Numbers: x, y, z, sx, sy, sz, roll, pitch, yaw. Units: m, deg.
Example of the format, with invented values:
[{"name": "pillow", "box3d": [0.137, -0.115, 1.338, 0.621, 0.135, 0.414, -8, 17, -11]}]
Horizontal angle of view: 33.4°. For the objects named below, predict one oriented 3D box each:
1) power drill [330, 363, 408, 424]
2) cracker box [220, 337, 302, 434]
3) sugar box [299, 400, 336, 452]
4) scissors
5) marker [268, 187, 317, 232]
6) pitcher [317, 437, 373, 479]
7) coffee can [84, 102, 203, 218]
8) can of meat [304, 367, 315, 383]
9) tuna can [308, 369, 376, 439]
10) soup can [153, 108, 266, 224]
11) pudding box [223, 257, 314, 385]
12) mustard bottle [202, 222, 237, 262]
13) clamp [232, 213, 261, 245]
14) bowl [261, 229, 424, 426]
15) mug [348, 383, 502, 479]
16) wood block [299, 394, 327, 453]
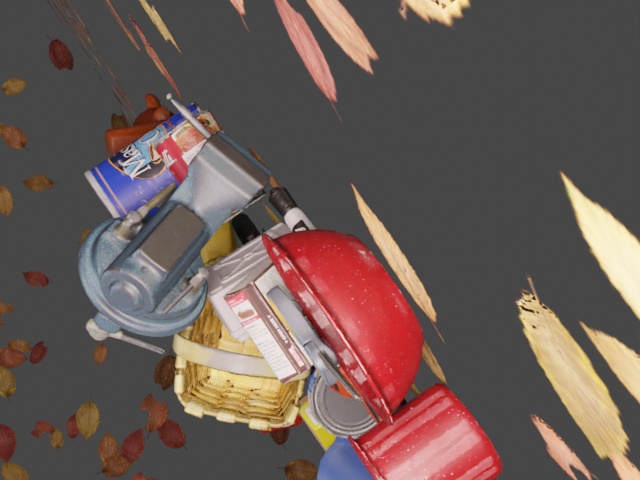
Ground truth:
[{"name": "power drill", "box3d": [0.080, 0.187, 1.021, 0.188, 0.057, 0.184, 50, 168, 19]}, {"name": "cracker box", "box3d": [-0.084, 0.145, 1.549, 0.164, 0.072, 0.213, 62, -163, -46]}, {"name": "sugar box", "box3d": [0.041, 0.235, 1.350, 0.048, 0.093, 0.176, 51, 173, 37]}, {"name": "scissors", "box3d": [0.008, 0.094, 0.768, 0.096, 0.016, 0.202, 58, 174, -31]}, {"name": "marker", "box3d": [-0.006, 0.001, 0.888, 0.121, 0.020, 0.020, 53, 173, 24]}, {"name": "pitcher", "box3d": [0.097, 0.312, 1.210, 0.149, 0.145, 0.243, 20, 180, -17]}, {"name": "coffee can", "box3d": [-0.166, -0.068, 1.148, 0.103, 0.140, 0.103, 55, 173, 9]}, {"name": "can of meat", "box3d": [-0.029, 0.129, 1.367, 0.102, 0.084, 0.057, 54, 173, 13]}, {"name": "tuna can", "box3d": [0.030, 0.160, 1.106, 0.086, 0.086, 0.034, 56, 174, -7]}, {"name": "soup can", "box3d": [-0.108, -0.069, 1.057, 0.102, 0.068, 0.068, 55, 173, -2]}, {"name": "pudding box", "box3d": [-0.019, 0.054, 0.902, 0.090, 0.039, 0.113, 56, -146, -5]}, {"name": "mustard bottle", "box3d": [-0.141, -0.056, 1.272, 0.191, 0.058, 0.096, 84, 167, -45]}, {"name": "clamp", "box3d": [-0.081, 0.006, 1.348, 0.120, 0.039, 0.171, 50, 174, 10]}, {"name": "bowl", "box3d": [0.025, 0.049, 0.750, 0.162, 0.055, 0.162, 55, 173, 9]}, {"name": "mug", "box3d": [0.082, 0.166, 0.797, 0.093, 0.081, 0.117, 51, 172, 32]}, {"name": "wood block", "box3d": [0.063, 0.293, 1.472, 0.206, 0.090, 0.090, 52, 175, 27]}]
